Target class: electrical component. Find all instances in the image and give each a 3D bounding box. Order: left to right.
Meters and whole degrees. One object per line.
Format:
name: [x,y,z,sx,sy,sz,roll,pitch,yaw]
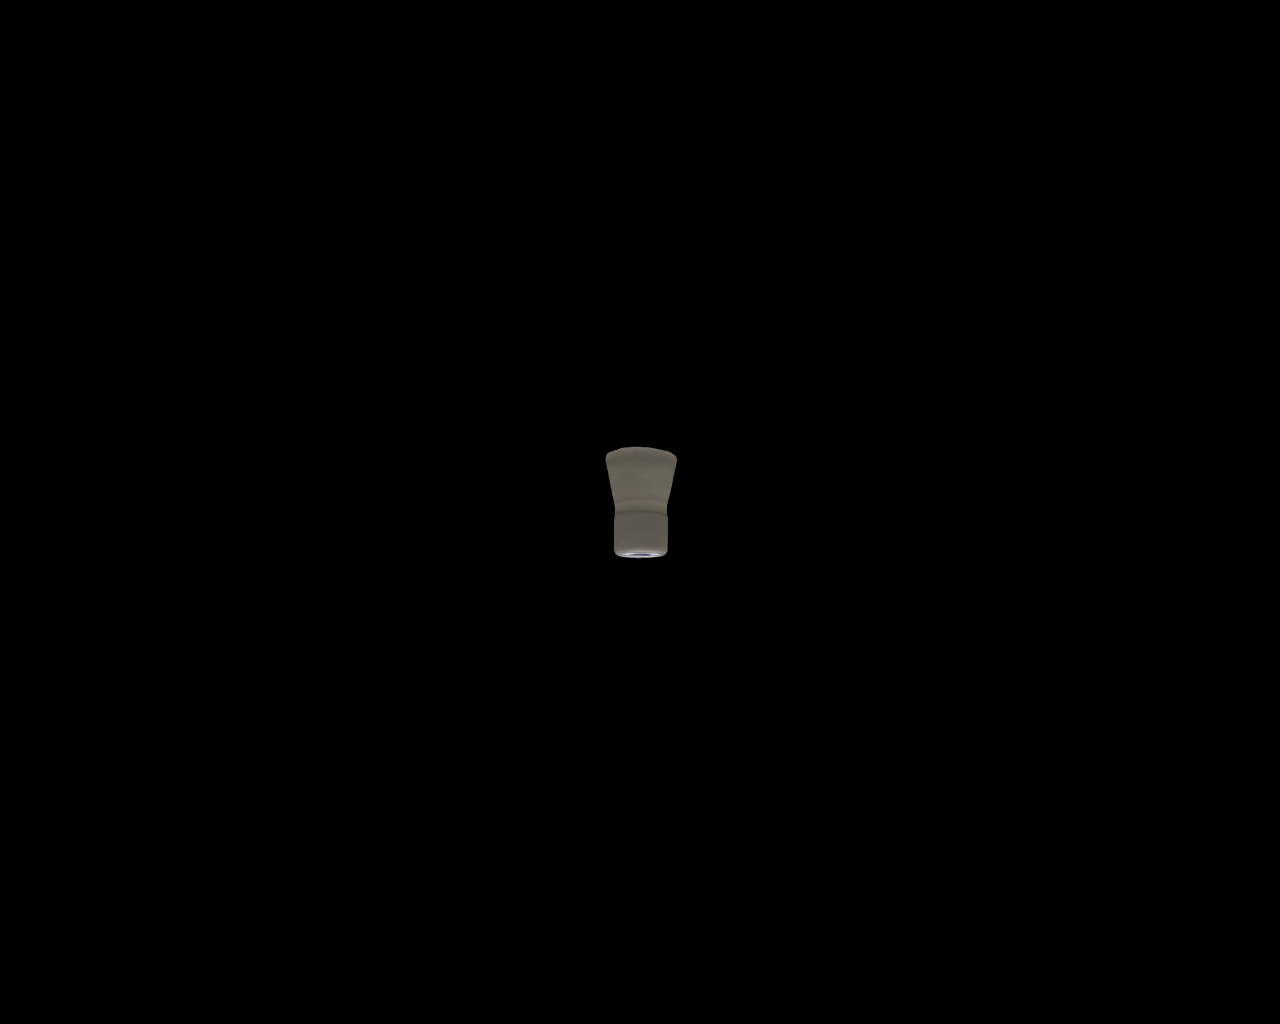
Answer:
electrical component: [0.001,-0.003,0.650,0.044,0.065,0.044,0,-11,0]
